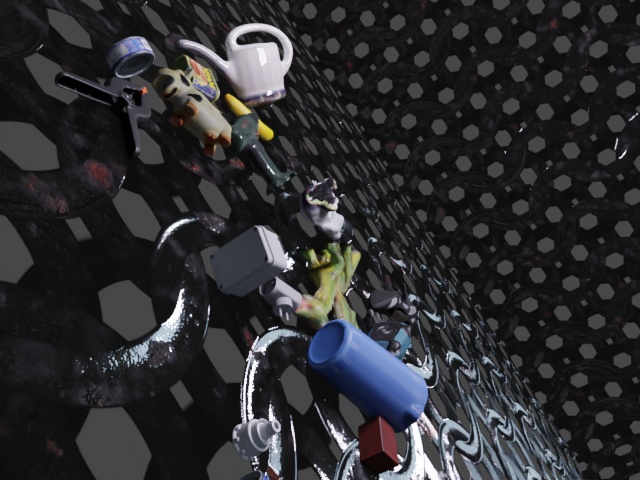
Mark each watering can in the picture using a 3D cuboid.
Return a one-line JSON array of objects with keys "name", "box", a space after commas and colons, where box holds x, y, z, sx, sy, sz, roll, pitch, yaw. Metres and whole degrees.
[{"name": "watering can", "box": [-0.214, -0.473, 1.421, 0.351, 0.104, 0.221, -23, 111, -33]}]

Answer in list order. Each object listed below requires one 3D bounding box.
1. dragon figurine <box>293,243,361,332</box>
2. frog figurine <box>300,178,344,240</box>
[{"name": "dragon figurine", "box": [0.047, 0.128, 1.201, 0.409, 0.121, 0.245, 9, 67, -63]}, {"name": "frog figurine", "box": [0.004, -0.071, 1.409, 0.155, 0.123, 0.140, 90, -23, -48]}]
